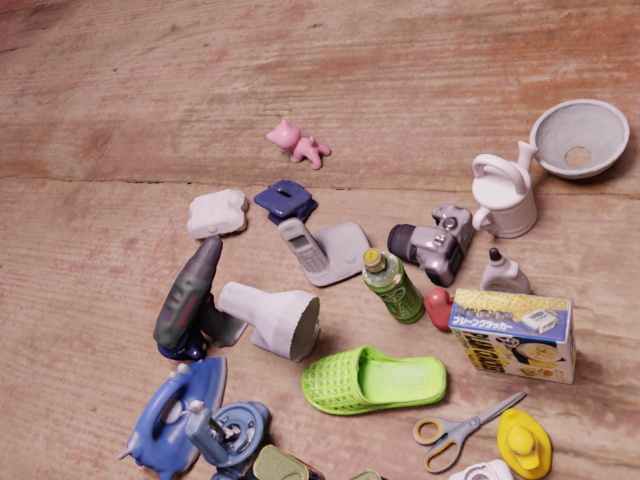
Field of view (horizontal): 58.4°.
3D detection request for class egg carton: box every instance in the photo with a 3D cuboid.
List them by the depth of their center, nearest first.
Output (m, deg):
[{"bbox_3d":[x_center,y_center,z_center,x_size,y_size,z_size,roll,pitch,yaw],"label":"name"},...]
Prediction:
[{"bbox_3d":[-0.241,-0.058,1.344,0.150,0.070,0.107,-13,58,19],"label":"egg carton"}]

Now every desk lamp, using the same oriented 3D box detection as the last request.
[{"bbox_3d":[-0.080,0.152,1.056,0.202,0.214,0.118,14,69,31],"label":"desk lamp"}]

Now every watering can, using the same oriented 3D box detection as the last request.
[{"bbox_3d":[0.324,-0.097,1.015,0.100,0.195,0.173,7,66,29],"label":"watering can"}]

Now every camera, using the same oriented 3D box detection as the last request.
[{"bbox_3d":[0.202,-0.005,1.079,0.136,0.101,0.143,17,71,32],"label":"camera"}]

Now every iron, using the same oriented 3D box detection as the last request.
[{"bbox_3d":[-0.281,0.322,1.100,0.118,0.142,0.258,16,70,32],"label":"iron"}]

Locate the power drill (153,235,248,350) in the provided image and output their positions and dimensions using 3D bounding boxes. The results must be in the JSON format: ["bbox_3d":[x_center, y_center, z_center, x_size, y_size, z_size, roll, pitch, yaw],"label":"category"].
[{"bbox_3d":[-0.223,0.125,1.143,0.075,0.209,0.230,24,75,34],"label":"power drill"}]

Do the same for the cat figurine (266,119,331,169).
[{"bbox_3d":[-0.054,-0.230,1.322,0.127,0.118,0.067,19,72,33],"label":"cat figurine"}]

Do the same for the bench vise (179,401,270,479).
[{"bbox_3d":[-0.160,0.363,0.969,0.121,0.220,0.207,-15,57,18],"label":"bench vise"}]

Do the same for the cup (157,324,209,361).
[{"bbox_3d":[-0.265,0.219,1.181,0.117,0.095,0.092,30,78,35],"label":"cup"}]

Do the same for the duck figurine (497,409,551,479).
[{"bbox_3d":[0.303,0.302,0.863,0.077,0.086,0.104,-23,55,13],"label":"duck figurine"}]

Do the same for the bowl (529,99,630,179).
[{"bbox_3d":[0.478,-0.174,1.059,0.167,0.075,0.167,-12,58,20],"label":"bowl"}]

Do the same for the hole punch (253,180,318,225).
[{"bbox_3d":[-0.077,-0.087,1.268,0.108,0.091,0.101,29,78,35],"label":"hole punch"}]

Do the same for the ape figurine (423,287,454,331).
[{"bbox_3d":[0.216,0.114,1.010,0.077,0.092,0.076,17,71,32],"label":"ape figurine"}]

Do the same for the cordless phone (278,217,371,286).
[{"bbox_3d":[0.010,0.004,1.114,0.147,0.186,0.094,-25,55,11],"label":"cordless phone"}]

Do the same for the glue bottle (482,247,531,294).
[{"bbox_3d":[0.302,0.055,0.951,0.078,0.174,0.037,5,65,28],"label":"glue bottle"}]
